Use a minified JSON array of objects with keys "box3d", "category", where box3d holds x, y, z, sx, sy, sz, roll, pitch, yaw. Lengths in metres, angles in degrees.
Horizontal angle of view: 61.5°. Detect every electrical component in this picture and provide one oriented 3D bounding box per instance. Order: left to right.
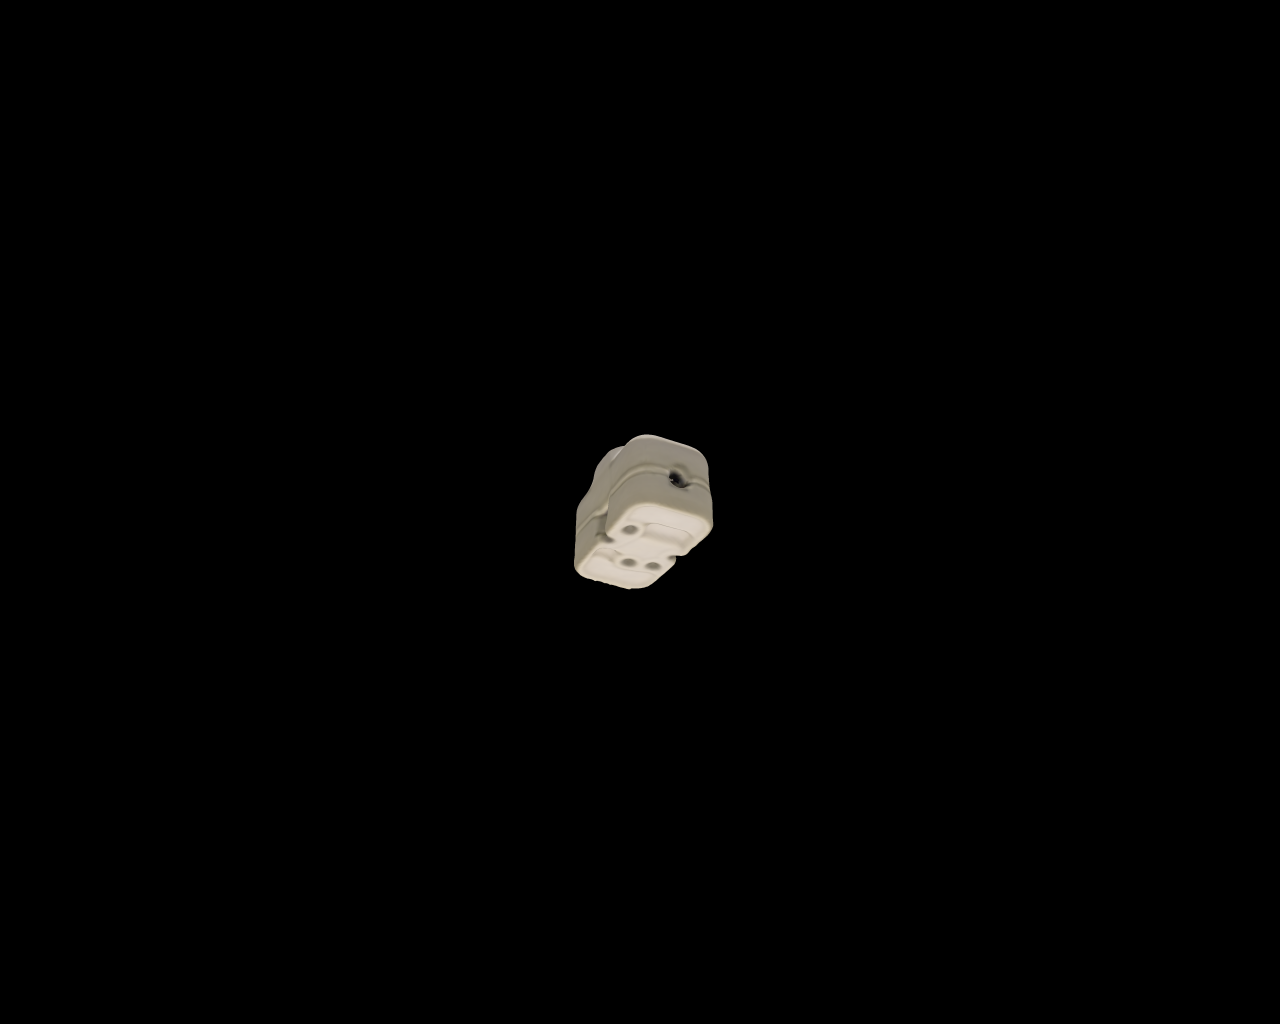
[{"box3d":[0.001,-0.003,0.650,0.054,0.059,0.095,16,-37,-22],"category":"electrical component"}]
